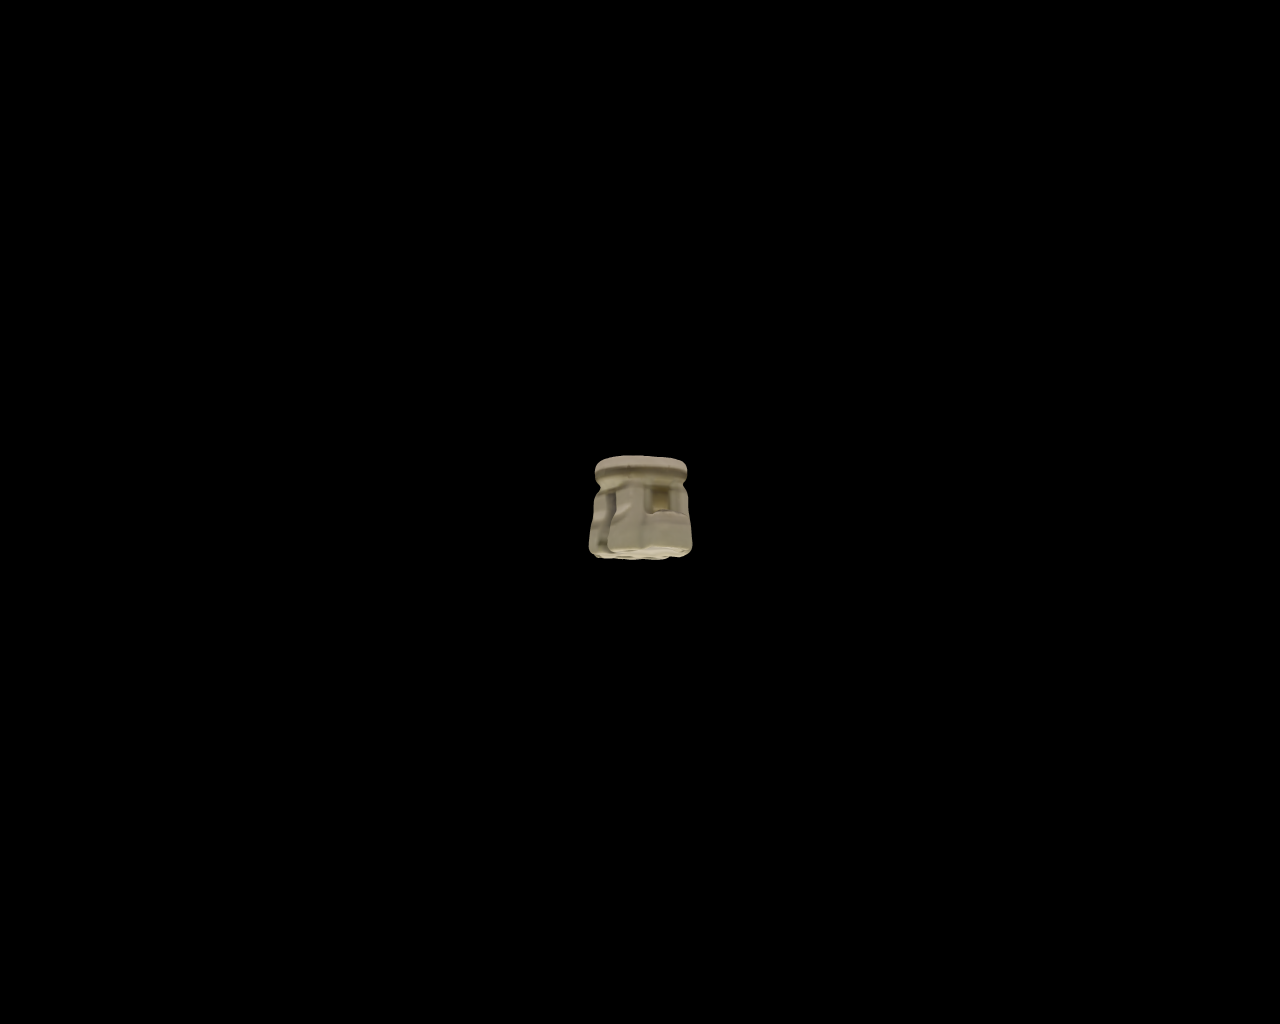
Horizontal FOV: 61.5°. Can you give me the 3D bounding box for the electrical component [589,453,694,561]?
[{"bbox_3d":[0.001,-0.003,0.650,0.058,0.057,0.078,6,-11,-31],"label":"electrical component"}]
